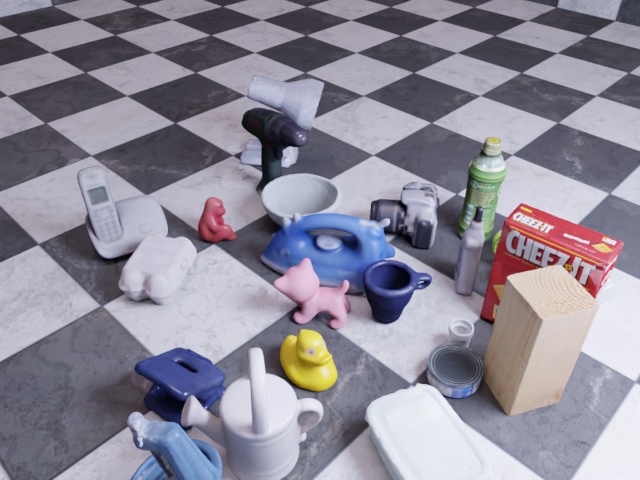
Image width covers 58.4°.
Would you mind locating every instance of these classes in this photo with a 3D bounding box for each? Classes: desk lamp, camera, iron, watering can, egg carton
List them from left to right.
[{"bbox_3d":[-0.294,0.051,1.052,0.107,0.069,0.150,7,39,8],"label":"egg carton"},{"bbox_3d":[-0.086,0.224,0.737,0.173,0.194,0.100,-19,42,-22],"label":"watering can"},{"bbox_3d":[-0.091,-0.286,1.362,0.203,0.214,0.118,4,39,5],"label":"desk lamp"},{"bbox_3d":[0.010,0.004,1.057,0.258,0.141,0.118,7,39,9],"label":"iron"},{"bbox_3d":[0.173,-0.065,1.178,0.136,0.101,0.143,5,39,5],"label":"camera"}]

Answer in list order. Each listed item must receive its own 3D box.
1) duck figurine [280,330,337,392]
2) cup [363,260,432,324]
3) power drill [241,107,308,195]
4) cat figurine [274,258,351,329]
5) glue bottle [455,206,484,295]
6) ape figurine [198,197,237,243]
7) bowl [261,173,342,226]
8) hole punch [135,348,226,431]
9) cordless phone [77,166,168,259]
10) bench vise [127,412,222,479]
[{"bbox_3d":[-0.019,0.174,0.888,0.078,0.086,0.104,-30,48,-33],"label":"duck figurine"},{"bbox_3d":[0.130,0.094,0.983,0.118,0.095,0.091,-4,39,-6],"label":"cup"},{"bbox_3d":[-0.093,-0.183,1.237,0.076,0.208,0.228,-23,44,-27],"label":"power drill"},{"bbox_3d":[-0.011,0.085,0.974,0.127,0.118,0.067,5,39,5],"label":"cat figurine"},{"bbox_3d":[0.271,0.013,1.024,0.037,0.173,0.078,7,39,8],"label":"glue bottle"},{"bbox_3d":[-0.210,-0.045,1.155,0.076,0.092,0.077,-5,39,-6],"label":"ape figurine"},{"bbox_3d":[-0.038,-0.067,1.199,0.167,0.075,0.167,0,38,0],"label":"bowl"},{"bbox_3d":[-0.204,0.203,0.844,0.108,0.091,0.101,23,44,25],"label":"hole punch"},{"bbox_3d":[-0.381,-0.065,1.103,0.148,0.185,0.093,-23,44,-27],"label":"cordless phone"},{"bbox_3d":[-0.134,0.271,0.657,0.207,0.220,0.121,-2,39,-3],"label":"bench vise"}]
